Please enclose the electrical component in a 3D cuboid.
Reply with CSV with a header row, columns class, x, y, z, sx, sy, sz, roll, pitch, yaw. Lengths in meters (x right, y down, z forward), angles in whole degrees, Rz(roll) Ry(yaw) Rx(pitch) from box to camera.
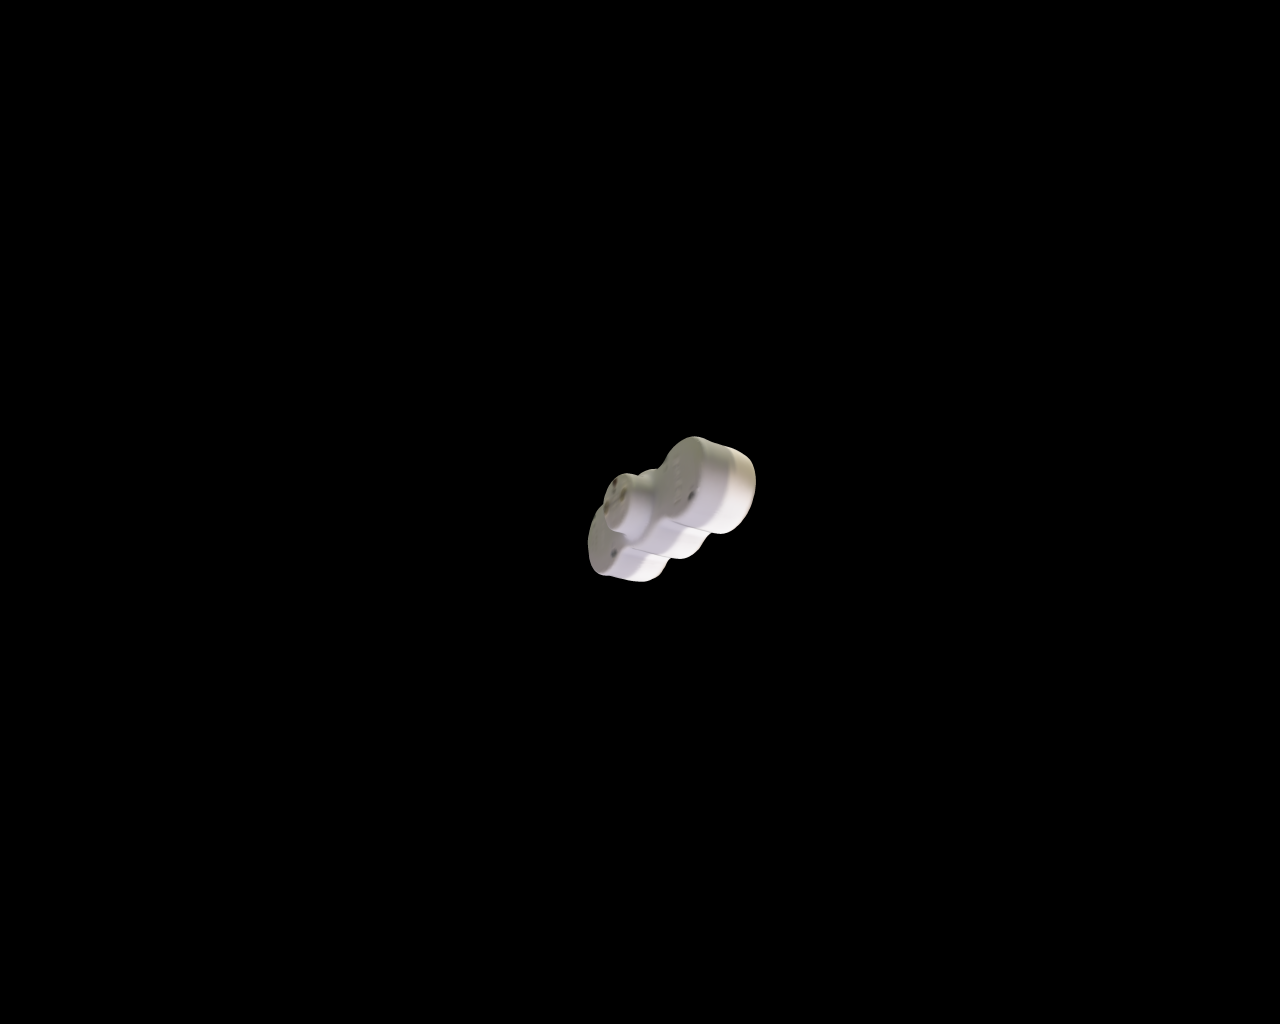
class,x,y,z,sx,sy,sz,roll,pitch,yaw
electrical component,0.001,-0.003,0.650,0.074,0.052,0.138,15,-30,-28
